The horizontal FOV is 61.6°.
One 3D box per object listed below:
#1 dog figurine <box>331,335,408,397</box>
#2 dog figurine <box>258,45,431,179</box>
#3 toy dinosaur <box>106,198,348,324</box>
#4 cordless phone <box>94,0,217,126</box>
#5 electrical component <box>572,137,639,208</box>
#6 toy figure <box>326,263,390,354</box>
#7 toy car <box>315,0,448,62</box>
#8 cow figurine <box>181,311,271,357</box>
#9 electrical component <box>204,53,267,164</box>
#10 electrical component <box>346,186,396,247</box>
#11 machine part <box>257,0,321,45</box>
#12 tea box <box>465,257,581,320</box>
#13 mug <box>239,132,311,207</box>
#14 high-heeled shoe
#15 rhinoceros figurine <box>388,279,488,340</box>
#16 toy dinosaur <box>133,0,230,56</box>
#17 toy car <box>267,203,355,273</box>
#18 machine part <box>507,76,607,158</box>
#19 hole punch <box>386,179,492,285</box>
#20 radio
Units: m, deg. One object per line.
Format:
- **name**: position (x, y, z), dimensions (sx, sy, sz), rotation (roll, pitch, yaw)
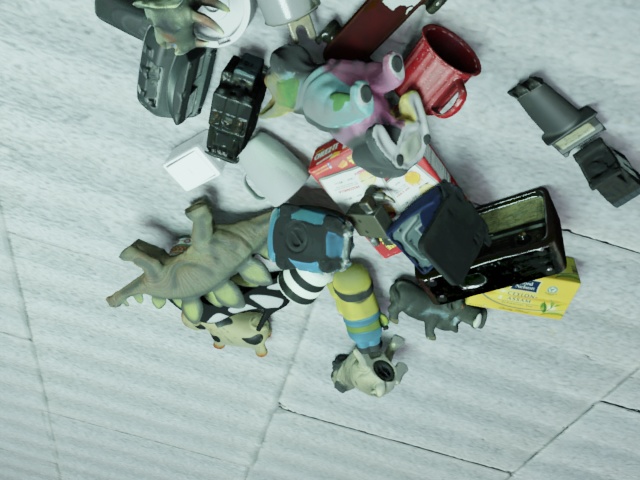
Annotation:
- **dog figurine**: position (0.086, 0.293, 1.133), dimensions (0.121, 0.172, 0.190), rotation (32, 124, -2)
- **dog figurine**: position (0.019, -0.172, 0.717), dimensions (0.219, 0.108, 0.191), rotation (13, 145, 46)
- **toy dinosaur**: position (-0.183, 0.025, 0.958), dimensions (0.471, 0.105, 0.198), rotation (-28, 106, 11)
- **cordless phone**: position (-0.250, -0.264, 0.774), dimensions (0.184, 0.089, 0.146), rotation (29, 132, 1)
- **electrical component**: position (0.424, -0.090, 0.769), dimensions (0.119, 0.075, 0.048), rotation (20, 136, -35)
- **toy figure**: position (0.078, 0.128, 1.012), dimensions (0.089, 0.082, 0.180), rotation (9, 118, 64)
- **toy car**: position (0.079, -0.286, 0.684), dimensions (0.089, 0.053, 0.202), rotation (43, 131, -11)
- **cow figurine**: position (-0.203, 0.177, 1.146), dimensions (0.195, 0.085, 0.127), rotation (11, 139, 6)
- **electrical component**: position (-0.117, -0.194, 0.769), dimensions (0.058, 0.115, 0.134), rotation (18, 134, -6)
- **electrical component**: position (0.089, -0.033, 0.823), dimensions (0.078, 0.045, 0.102), rotation (3, 139, 52)
- **machine part**: position (-0.062, -0.351, 0.641), dimensions (0.079, 0.079, 0.242), rotation (-9, 130, 20)
- **tea box**: position (0.348, 0.073, 0.938), dimensions (0.170, 0.068, 0.098), rotation (9, 133, 6)
- **mug**: position (-0.086, -0.114, 0.867), dimensions (0.109, 0.081, 0.107), rotation (-28, 109, 40)
- **high-heeled shoe**: position (-0.179, 0.090, 1.053), dimensions (0.249, 0.086, 0.145), rotation (21, 105, -11)
- **rhinoceros figurine**: position (0.220, 0.125, 1.019), dimensions (0.190, 0.073, 0.112), rotation (19, 122, -2)
- **toy dinosaur**: position (-0.188, -0.401, 0.563), dimensions (0.192, 0.131, 0.404), rotation (1, 114, 0)
- **toy car**: position (-0.002, -0.003, 0.870), dimensions (0.162, 0.103, 0.109), rotation (7, 97, 35)
- **machine part**: position (0.324, -0.174, 0.743), dimensions (0.139, 0.039, 0.084), rotation (32, 139, -18)
- **hole punch**: position (0.175, -0.009, 0.794), dimensions (0.142, 0.116, 0.092), rotation (43, 164, -26)
- **radio**: position (0.265, 0.014, 0.860), dimensions (0.230, 0.131, 0.073), rotation (-20, 126, 28)
